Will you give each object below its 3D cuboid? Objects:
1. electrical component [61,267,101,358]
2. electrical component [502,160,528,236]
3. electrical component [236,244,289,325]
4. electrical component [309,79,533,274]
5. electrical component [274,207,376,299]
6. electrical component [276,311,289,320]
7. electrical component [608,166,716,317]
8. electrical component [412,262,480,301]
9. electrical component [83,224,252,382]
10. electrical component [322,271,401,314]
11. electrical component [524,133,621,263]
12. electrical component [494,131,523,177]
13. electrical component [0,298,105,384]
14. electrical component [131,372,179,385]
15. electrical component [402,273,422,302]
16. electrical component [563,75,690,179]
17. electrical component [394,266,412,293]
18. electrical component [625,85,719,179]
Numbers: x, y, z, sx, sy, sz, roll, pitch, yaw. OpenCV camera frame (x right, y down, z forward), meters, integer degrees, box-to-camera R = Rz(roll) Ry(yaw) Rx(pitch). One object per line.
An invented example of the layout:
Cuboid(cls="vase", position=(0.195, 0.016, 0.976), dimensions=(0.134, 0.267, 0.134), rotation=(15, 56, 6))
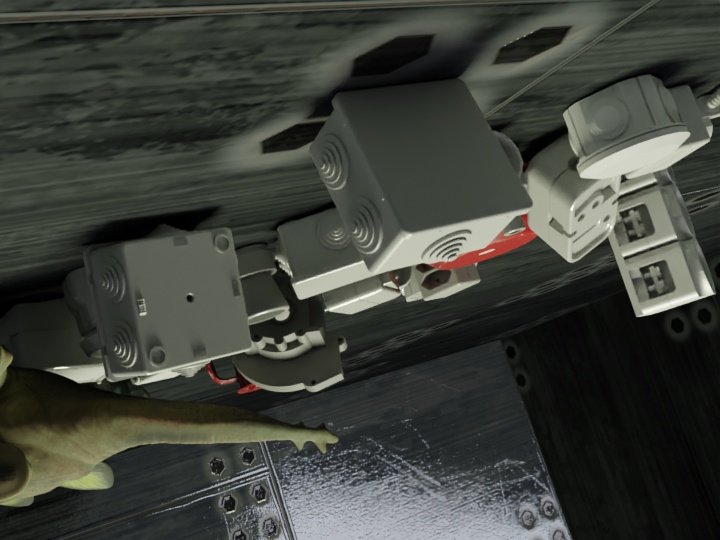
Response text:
Cuboid(cls="electrical component", position=(-0.175, 0.027, 0.761), dimensions=(0.058, 0.057, 0.078), rotation=(-14, 170, -27))
Cuboid(cls="electrical component", position=(0.107, -0.057, 0.816), dimensions=(0.048, 0.062, 0.048), rotation=(-18, 171, -3))
Cuboid(cls="electrical component", position=(-0.086, 0.012, 0.861), dimensions=(0.045, 0.055, 0.045), rotation=(-18, 171, -3))
Cuboid(cls="electrical component", position=(0.030, -0.051, 0.580), dimensions=(0.100, 0.099, 0.048), rotation=(-13, 157, -34))
Cuboid(cls="electrical component", position=(-0.016, -0.018, 0.843), dimensions=(0.100, 0.048, 0.099), rotation=(-18, 172, -3))
Cuboid(cls="electrical component", position=(-0.075, 0.039, 1.094), dimensions=(0.043, 0.043, 0.081), rotation=(-13, 170, -33))
Cuboid(cls="electrical component", position=(0.253, -0.041, 0.936), dimensions=(0.062, 0.150, 0.089), rotation=(-21, 171, 22))
Cuboid(cls="electrical component", position=(0.090, -0.011, 1.058), dimensions=(0.047, 0.065, 0.077), rotation=(-26, 169, 37))
Cuboid(cls="electrical component", position=(-0.122, 0.020, 0.697), dimensions=(0.100, 0.099, 0.048), rotation=(-11, -178, -42))
Cuboid(cls="electrical component", position=(0.000, 0.000, 0.947), dimensions=(0.061, 0.061, 0.096), rotation=(-21, 171, 12))
Cuboid(cls="electrical component", position=(0.165, -0.059, 0.853), dimensions=(0.054, 0.059, 0.095), rotation=(-37, 150, -14))
Cuboid(cls="electrical component", position=(0.076, -0.064, 0.770), dimensions=(0.043, 0.043, 0.081), rotation=(-14, 170, -28))
Cuboid(cls="electrical component", position=(-0.233, 0.053, 0.809), dimensions=(0.096, 0.061, 0.062), rotation=(-2, 163, -36))
Cuboid(cls="electrical component", position=(-0.170, 0.061, 0.968), dimensions=(0.096, 0.061, 0.061), rotation=(-25, 169, 37))
Cuboid(cls="electrical component", position=(0.072, -0.003, 1.121), dimensions=(0.080, 0.051, 0.080), rotation=(-18, 171, -3))
Cuboid(cls="electrical component", position=(0.187, -0.099, 0.761), dimensions=(0.080, 0.051, 0.080), rotation=(-18, 171, -3))
Cuboid(cls="electrical component", position=(0.001, 0.012, 1.084), dimensions=(0.079, 0.044, 0.077), rotation=(-14, 170, -30))
Cuboid(cls="electrical component", position=(0.245, -0.110, 0.830), dimensions=(0.077, 0.047, 0.066), rotation=(-16, 171, -19))
